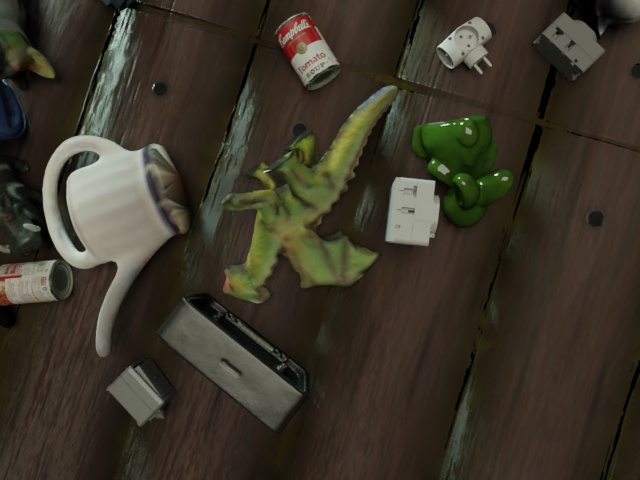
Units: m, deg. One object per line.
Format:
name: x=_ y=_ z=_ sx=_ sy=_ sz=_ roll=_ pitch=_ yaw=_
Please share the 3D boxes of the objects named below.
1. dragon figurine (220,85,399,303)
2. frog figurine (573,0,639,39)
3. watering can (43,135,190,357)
dragon figurine: x=0.002 y=-0.041 z=0.819 sx=0.410 sy=0.123 sz=0.240 roll=-32 pitch=104 yaw=3
frog figurine: x=0.480 y=-0.408 z=0.787 sx=0.158 sy=0.121 sz=0.139 roll=-29 pitch=67 yaw=13
watering can: x=-0.309 y=-0.011 z=0.815 sx=0.224 sy=0.104 sz=0.349 roll=-20 pitch=86 yaw=2
